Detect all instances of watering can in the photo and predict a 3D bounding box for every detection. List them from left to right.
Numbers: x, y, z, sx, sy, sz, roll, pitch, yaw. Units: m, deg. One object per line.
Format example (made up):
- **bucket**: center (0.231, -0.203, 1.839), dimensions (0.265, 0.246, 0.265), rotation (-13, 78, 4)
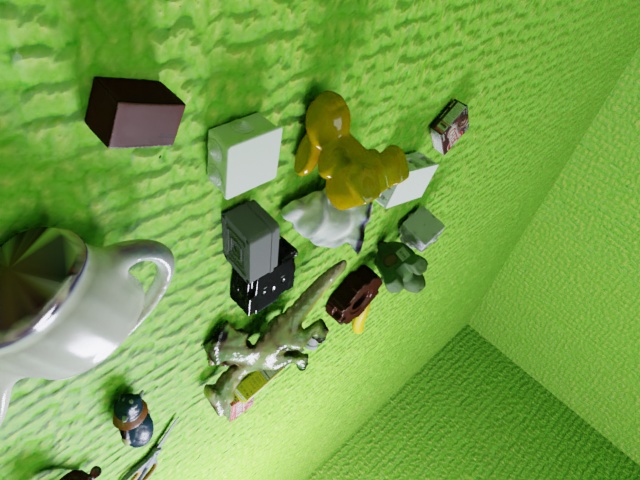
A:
- **watering can**: center (-0.319, 0.114, 0.579), dimensions (0.350, 0.105, 0.220), rotation (-44, 153, -13)

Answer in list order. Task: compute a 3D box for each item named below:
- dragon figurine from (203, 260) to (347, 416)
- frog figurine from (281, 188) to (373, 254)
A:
- **dragon figurine**: center (-0.116, 0.198, 1.048), dimensions (0.243, 0.124, 0.404), rotation (1, 124, -49)
- **frog figurine**: center (0.003, -0.047, 0.930), dimensions (0.159, 0.126, 0.134), rotation (6, 139, -17)
